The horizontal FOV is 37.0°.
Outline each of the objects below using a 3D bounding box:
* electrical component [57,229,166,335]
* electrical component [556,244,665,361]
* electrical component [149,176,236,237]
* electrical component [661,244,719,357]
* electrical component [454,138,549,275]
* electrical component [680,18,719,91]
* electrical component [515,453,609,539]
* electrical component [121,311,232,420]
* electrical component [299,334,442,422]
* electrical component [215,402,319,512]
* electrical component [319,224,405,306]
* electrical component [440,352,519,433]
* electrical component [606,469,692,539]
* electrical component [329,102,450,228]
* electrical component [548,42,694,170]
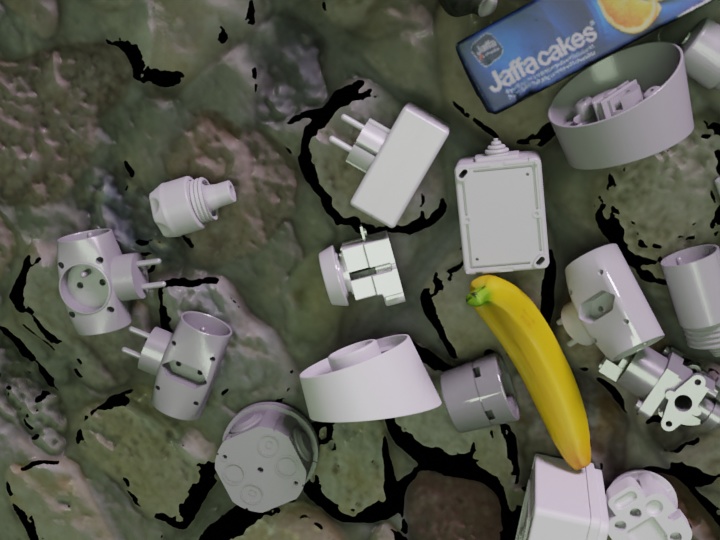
[{"bbox_3d":[-0.193,0.007,0.852,0.079,0.044,0.077,-7,103,9],"label":"electrical component"},{"bbox_3d":[0.179,0.032,0.811,0.079,0.043,0.077,-41,67,46],"label":"electrical component"},{"bbox_3d":[-0.127,-0.052,0.831,0.062,0.043,0.043,-16,101,9],"label":"electrical component"},{"bbox_3d":[0.258,0.026,0.805,0.043,0.043,0.081,-18,101,10],"label":"electrical component"},{"bbox_3d":[0.105,-0.050,0.795,0.062,0.061,0.096,-5,102,9],"label":"electrical component"},{"bbox_3d":[0.260,-0.145,0.765,0.078,0.040,0.040,33,105,-2],"label":"electrical component"},{"bbox_3d":[0.151,0.213,0.830,0.056,0.108,0.108,11,105,6],"label":"electrical component"},{"bbox_3d":[-0.152,0.070,0.863,0.079,0.043,0.077,22,105,1],"label":"electrical component"},{"bbox_3d":[0.006,0.089,0.824,0.099,0.099,0.064,-19,94,11],"label":"electrical component"},{"bbox_3d":[-0.076,0.151,0.870,0.080,0.051,0.080,2,104,6],"label":"electrical component"},{"bbox_3d":[0.000,0.000,0.828,0.055,0.048,0.066,-15,101,2],"label":"electrical component"},{"bbox_3d":[0.093,0.097,0.837,0.047,0.055,0.055,-19,101,14],"label":"electrical component"},{"bbox_3d":[0.223,0.192,0.842,0.058,0.057,0.078,-36,97,13],"label":"electrical component"},{"bbox_3d":[0.014,-0.088,0.803,0.076,0.047,0.083,30,105,-1],"label":"electrical component"},{"bbox_3d":[0.183,-0.113,0.754,0.099,0.099,0.064,-18,107,10],"label":"electrical component"}]
